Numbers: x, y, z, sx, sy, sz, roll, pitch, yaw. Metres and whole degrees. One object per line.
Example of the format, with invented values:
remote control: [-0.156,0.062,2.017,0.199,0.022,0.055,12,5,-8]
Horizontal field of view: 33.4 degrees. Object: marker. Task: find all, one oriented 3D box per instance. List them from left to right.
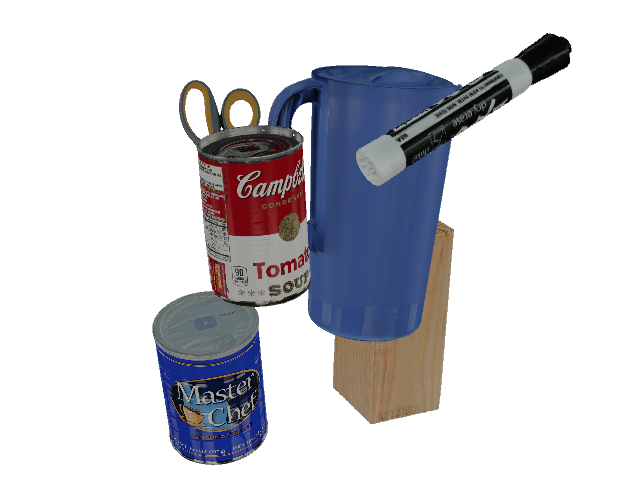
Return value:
marker: [0.069,-0.063,0.496,0.121,0.020,0.020,-33,11,-17]

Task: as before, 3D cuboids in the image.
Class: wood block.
wood block: [0.075,0.076,1.131,0.090,0.206,0.091,-8,23,-25]

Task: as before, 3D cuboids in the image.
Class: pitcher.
pitcher: [0.040,-0.036,0.972,0.149,0.243,0.144,11,17,20]

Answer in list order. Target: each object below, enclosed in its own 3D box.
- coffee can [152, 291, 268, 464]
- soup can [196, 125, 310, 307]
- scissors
coffee can: [-0.107,0.136,1.061,0.103,0.140,0.103,-2,33,1]
soup can: [-0.042,-0.016,0.693,0.068,0.102,0.068,-3,23,1]
scissors: [-0.090,-0.076,1.123,0.096,0.202,0.016,-18,-3,-22]
